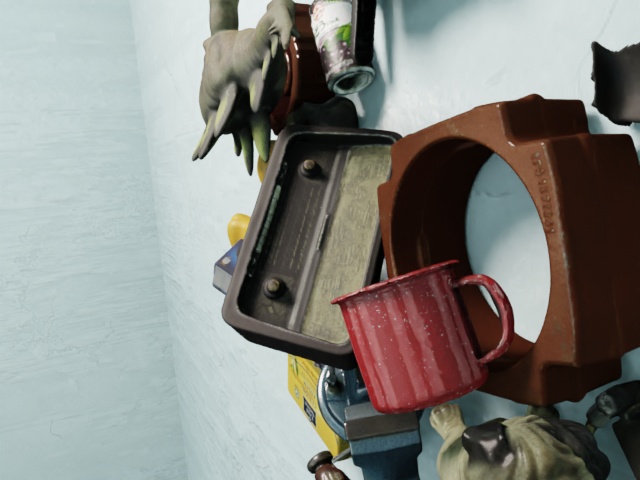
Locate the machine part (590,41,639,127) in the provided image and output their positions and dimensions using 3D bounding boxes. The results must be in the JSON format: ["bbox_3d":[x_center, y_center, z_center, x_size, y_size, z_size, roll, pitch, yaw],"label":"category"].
[{"bbox_3d":[0.206,-0.081,0.276,0.139,0.039,0.084,27,127,59],"label":"machine part"}]

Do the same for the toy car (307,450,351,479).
[{"bbox_3d":[0.035,0.358,0.733,0.089,0.053,0.201,52,167,43],"label":"toy car"}]

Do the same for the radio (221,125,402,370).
[{"bbox_3d":[-0.001,-0.002,0.526,0.073,0.131,0.229,74,-151,-63],"label":"radio"}]

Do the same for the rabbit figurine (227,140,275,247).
[{"bbox_3d":[-0.056,-0.051,0.762,0.163,0.122,0.173,33,127,53],"label":"rabbit figurine"}]

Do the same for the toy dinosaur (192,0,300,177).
[{"bbox_3d":[-0.086,-0.183,0.610,0.471,0.105,0.198,162,113,-75],"label":"toy dinosaur"}]

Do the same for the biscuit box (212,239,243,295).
[{"bbox_3d":[-0.050,0.083,0.740,0.203,0.063,0.059,32,140,11],"label":"biscuit box"}]

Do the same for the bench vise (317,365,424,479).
[{"bbox_3d":[0.066,0.196,0.571,0.240,0.129,0.224,79,169,-54],"label":"bench vise"}]

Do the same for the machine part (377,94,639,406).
[{"bbox_3d":[0.133,0.007,0.405,0.201,0.087,0.201,172,91,-65],"label":"machine part"}]

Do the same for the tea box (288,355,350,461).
[{"bbox_3d":[0.015,0.210,0.751,0.170,0.068,0.098,33,126,58],"label":"tea box"}]

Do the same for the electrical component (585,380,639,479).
[{"bbox_3d":[0.210,0.136,0.326,0.078,0.045,0.102,135,123,-62],"label":"electrical component"}]

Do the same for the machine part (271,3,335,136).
[{"bbox_3d":[-0.038,-0.232,0.741,0.179,0.056,0.179,172,90,-67],"label":"machine part"}]

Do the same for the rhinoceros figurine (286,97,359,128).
[{"bbox_3d":[0.011,-0.075,0.651,0.112,0.073,0.190,4,91,34],"label":"rhinoceros figurine"}]

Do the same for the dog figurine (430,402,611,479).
[{"bbox_3d":[0.124,0.189,0.339,0.190,0.121,0.172,27,-131,-76],"label":"dog figurine"}]
